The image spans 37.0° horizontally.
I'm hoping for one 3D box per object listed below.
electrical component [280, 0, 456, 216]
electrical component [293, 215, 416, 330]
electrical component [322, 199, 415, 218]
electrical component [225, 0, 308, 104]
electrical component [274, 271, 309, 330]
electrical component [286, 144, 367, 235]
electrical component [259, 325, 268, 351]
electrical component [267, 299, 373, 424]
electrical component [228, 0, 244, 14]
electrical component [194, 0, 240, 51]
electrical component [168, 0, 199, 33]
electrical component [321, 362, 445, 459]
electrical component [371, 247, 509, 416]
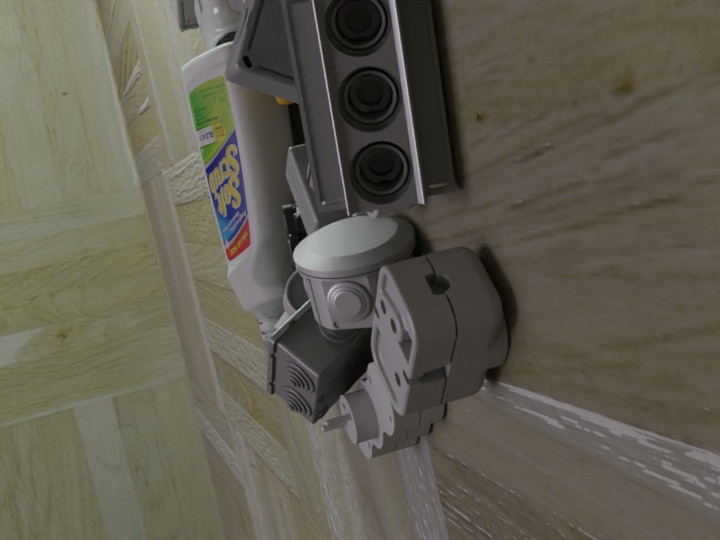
[{"bbox_3d":[0.006,-0.100,0.601,0.063,0.079,0.121,-89,-10,-72],"label":"electrical component"},{"bbox_3d":[0.000,0.000,0.704,0.080,0.080,0.051,-133,27,-62],"label":"electrical component"},{"bbox_3d":[0.004,-0.053,0.667,0.043,0.062,0.043,166,90,-76],"label":"electrical component"},{"bbox_3d":[-0.030,-0.135,0.670,0.061,0.096,0.061,-173,99,-74],"label":"electrical component"},{"bbox_3d":[-0.044,0.041,0.882,0.043,0.079,0.077,33,170,13],"label":"electrical component"},{"bbox_3d":[-0.020,-0.067,0.773,0.076,0.047,0.065,106,146,-63],"label":"electrical component"},{"bbox_3d":[-0.066,0.067,1.056,0.078,0.058,0.057,92,161,-47],"label":"electrical component"},{"bbox_3d":[-0.022,0.058,0.808,0.048,0.100,0.099,38,151,17],"label":"electrical component"},{"bbox_3d":[-0.062,-0.219,0.758,0.061,0.062,0.096,-138,36,-64],"label":"electrical component"},{"bbox_3d":[-0.112,-0.227,0.949,0.095,0.054,0.059,122,132,-70],"label":"electrical component"},{"bbox_3d":[-0.154,-0.288,1.034,0.096,0.062,0.061,96,155,-53],"label":"electrical component"},{"bbox_3d":[0.008,0.104,0.779,0.138,0.074,0.052,115,138,-68],"label":"electrical component"},{"bbox_3d":[0.045,0.034,0.606,0.095,0.059,0.053,96,155,-53],"label":"electrical component"}]
